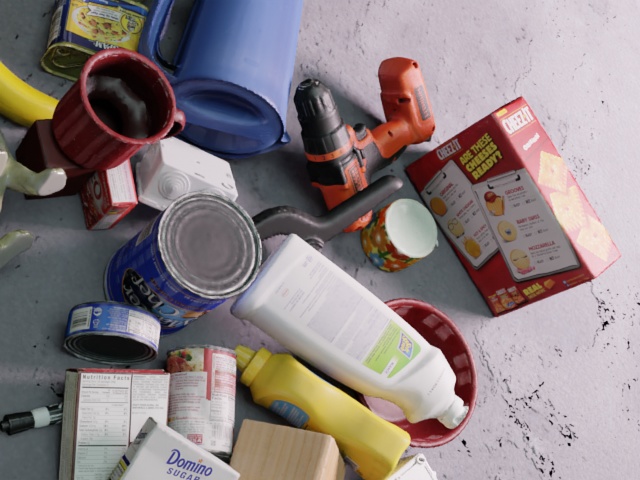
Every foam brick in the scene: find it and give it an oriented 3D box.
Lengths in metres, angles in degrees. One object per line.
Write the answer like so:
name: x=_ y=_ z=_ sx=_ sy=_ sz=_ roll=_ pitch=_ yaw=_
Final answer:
foam brick: x=-0.250 y=-0.077 z=1.010 sx=0.051 sy=0.078 sz=0.053 roll=-8 pitch=76 yaw=-32

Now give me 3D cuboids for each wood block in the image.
wood block: x=-0.049 y=0.280 z=0.969 sx=0.090 sy=0.091 sz=0.206 roll=8 pitch=59 yaw=16

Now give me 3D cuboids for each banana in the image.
banana: x=-0.318 y=-0.171 z=1.032 sx=0.197 sy=0.037 sz=0.069 roll=44 pitch=38 yaw=-12

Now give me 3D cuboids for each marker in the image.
marker: x=-0.231 y=0.156 z=0.968 sx=0.120 sy=0.020 sz=0.020 roll=-9 pitch=77 yaw=-34

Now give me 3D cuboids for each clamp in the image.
clamp: x=-0.007 y=0.001 z=1.123 sx=0.209 sy=0.036 sz=0.164 roll=7 pitch=101 yaw=-23

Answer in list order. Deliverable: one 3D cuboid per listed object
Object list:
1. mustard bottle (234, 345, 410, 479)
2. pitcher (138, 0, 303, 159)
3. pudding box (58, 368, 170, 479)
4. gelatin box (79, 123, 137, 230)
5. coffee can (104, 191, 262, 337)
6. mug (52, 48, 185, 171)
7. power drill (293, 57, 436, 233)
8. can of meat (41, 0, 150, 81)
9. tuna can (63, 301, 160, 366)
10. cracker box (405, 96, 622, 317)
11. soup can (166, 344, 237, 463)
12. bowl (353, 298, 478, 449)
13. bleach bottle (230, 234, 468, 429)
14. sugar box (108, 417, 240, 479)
mustard bottle: x=-0.007 y=0.164 z=1.050 sx=0.191 sy=0.096 sz=0.058 roll=34 pitch=71 yaw=4
pitcher: x=-0.091 y=-0.223 z=1.134 sx=0.145 sy=0.149 sz=0.242 roll=4 pitch=60 yaw=10
pudding box: x=-0.185 y=0.172 z=0.962 sx=0.089 sy=0.039 sz=0.113 roll=6 pitch=82 yaw=-30
gelatin box: x=-0.210 y=-0.063 z=1.032 sx=0.030 sy=0.073 sz=0.089 roll=-6 pitch=75 yaw=-33
coffee can: x=-0.131 y=0.025 z=1.004 sx=0.102 sy=0.141 sz=0.103 roll=12 pitch=66 yaw=-28
mug: x=-0.180 y=-0.112 z=0.969 sx=0.117 sy=0.082 sz=0.093 roll=6 pitch=68 yaw=-36
power drill: x=0.049 y=-0.129 z=1.189 sx=0.187 sy=0.057 sz=0.184 roll=-45 pitch=131 yaw=-36
can of meat: x=-0.226 y=-0.206 z=1.088 sx=0.102 sy=0.058 sz=0.084 roll=16 pitch=62 yaw=-27
tuna can: x=-0.190 y=0.086 z=0.979 sx=0.086 sy=0.086 sz=0.033 roll=17 pitch=62 yaw=-26
cracker box: x=0.220 y=-0.034 z=1.229 sx=0.072 sy=0.164 sz=0.214 roll=-31 pitch=90 yaw=-38
soup can: x=-0.114 y=0.157 z=1.010 sx=0.068 sy=0.069 sz=0.102 roll=12 pitch=67 yaw=-28
bowl: x=0.090 y=0.147 z=1.146 sx=0.161 sy=0.055 sz=0.162 roll=11 pitch=66 yaw=-27
bleach bottle: x=0.039 y=0.108 z=1.061 sx=0.251 sy=0.068 sz=0.102 roll=39 pitch=69 yaw=-5
sugar box: x=-0.157 y=0.252 z=0.924 sx=0.093 sy=0.048 sz=0.176 roll=36 pitch=78 yaw=-16
